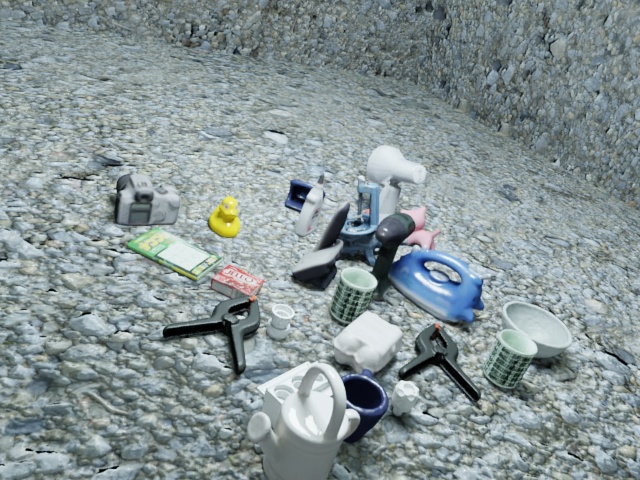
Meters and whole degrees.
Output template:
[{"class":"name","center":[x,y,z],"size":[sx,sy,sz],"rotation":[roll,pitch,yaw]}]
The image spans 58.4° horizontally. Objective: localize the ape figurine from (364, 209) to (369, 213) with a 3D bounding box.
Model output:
[{"class":"ape figurine","center":[0.124,-0.043,1.569],"size":[0.078,0.092,0.076],"rotation":[16,27,-4]}]

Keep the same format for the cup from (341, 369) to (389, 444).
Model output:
[{"class":"cup","center":[0.058,0.275,0.942],"size":[0.091,0.095,0.118],"rotation":[20,27,3]}]

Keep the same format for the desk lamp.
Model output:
[{"class":"desk lamp","center":[0.222,-0.152,1.697],"size":[0.118,0.213,0.202],"rotation":[-5,36,-38]}]

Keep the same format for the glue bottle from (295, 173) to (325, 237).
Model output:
[{"class":"glue bottle","center":[-0.017,-0.095,1.489],"size":[0.037,0.173,0.078],"rotation":[26,28,15]}]

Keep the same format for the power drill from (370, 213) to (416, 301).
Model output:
[{"class":"power drill","center":[0.152,0.031,1.324],"size":[0.075,0.208,0.230],"rotation":[26,28,14]}]

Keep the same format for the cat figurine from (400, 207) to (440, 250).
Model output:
[{"class":"cat figurine","center":[0.281,-0.035,1.622],"size":[0.127,0.118,0.067],"rotation":[34,31,27]}]

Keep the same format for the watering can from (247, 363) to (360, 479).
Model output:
[{"class":"watering can","center":[-0.016,0.263,0.809],"size":[0.100,0.194,0.173],"rotation":[34,31,28]}]

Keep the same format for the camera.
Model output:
[{"class":"camera","center":[-0.415,-0.109,1.347],"size":[0.144,0.101,0.136],"rotation":[-2,34,-34]}]

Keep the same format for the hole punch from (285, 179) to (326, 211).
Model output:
[{"class":"hole punch","center":[-0.040,-0.136,1.639],"size":[0.108,0.091,0.101],"rotation":[20,27,2]}]

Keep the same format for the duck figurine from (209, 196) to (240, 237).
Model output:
[{"class":"duck figurine","center":[-0.227,-0.067,1.403],"size":[0.078,0.086,0.104],"rotation":[4,31,-26]}]

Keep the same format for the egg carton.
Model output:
[{"class":"egg carton","center":[0.096,0.204,1.123],"size":[0.107,0.069,0.151],"rotation":[29,29,20]}]

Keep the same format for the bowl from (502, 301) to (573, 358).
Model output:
[{"class":"bowl","center":[0.491,0.220,1.331],"size":[0.167,0.075,0.167],"rotation":[15,28,-8]}]

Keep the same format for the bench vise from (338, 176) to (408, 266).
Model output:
[{"class":"bench vise","center":[0.125,-0.052,1.447],"size":[0.208,0.220,0.121],"rotation":[6,30,-22]}]

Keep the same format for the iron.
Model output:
[{"class":"iron","center":[0.280,0.085,1.375],"size":[0.257,0.141,0.119],"rotation":[30,30,21]}]

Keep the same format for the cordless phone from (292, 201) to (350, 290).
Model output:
[{"class":"cordless phone","center":[0.012,0.005,1.311],"size":[0.094,0.185,0.148],"rotation":[21,27,6]}]
